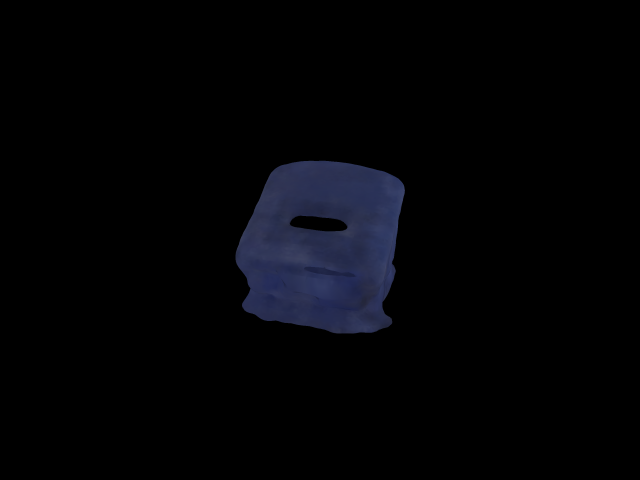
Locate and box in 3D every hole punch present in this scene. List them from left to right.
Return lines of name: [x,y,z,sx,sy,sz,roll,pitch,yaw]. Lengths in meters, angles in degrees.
hole punch: [0.004,0.001,0.400,0.108,0.091,0.101,7,27,14]
